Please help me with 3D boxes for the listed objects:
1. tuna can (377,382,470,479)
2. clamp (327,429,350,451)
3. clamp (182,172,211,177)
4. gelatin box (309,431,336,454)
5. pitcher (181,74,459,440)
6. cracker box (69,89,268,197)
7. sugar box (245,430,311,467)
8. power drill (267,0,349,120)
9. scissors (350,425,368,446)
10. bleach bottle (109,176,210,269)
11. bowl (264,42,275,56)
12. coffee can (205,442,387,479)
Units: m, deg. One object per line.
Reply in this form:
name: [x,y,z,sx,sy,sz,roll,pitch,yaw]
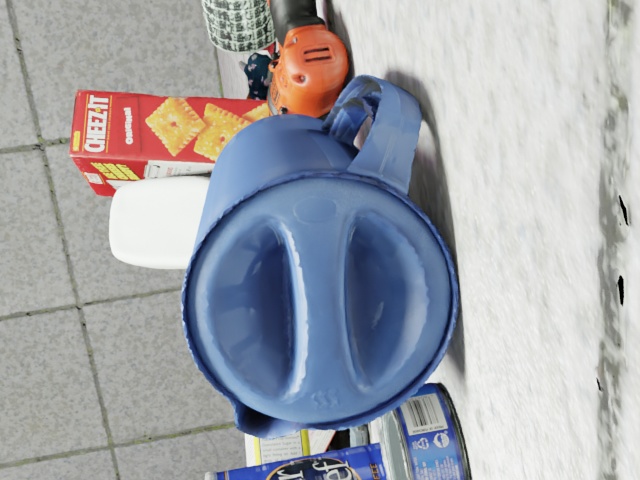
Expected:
tuna can: [0.057,0.123,0.594,0.086,0.033,0.086,170,90,-84]
clamp: [0.020,0.246,1.091,0.120,0.039,0.171,-137,41,-76]
clamp: [-0.056,-0.047,0.917,0.210,0.164,0.036,145,130,-72]
gelatin box: [-0.001,0.163,1.019,0.073,0.030,0.089,-88,16,-51]
pitcher: [-0.005,-0.010,0.614,0.243,0.149,0.145,-108,-5,-72]
cracker box: [-0.116,-0.085,1.016,0.164,0.213,0.072,106,167,-79]
sugar box: [-0.035,0.127,0.809,0.093,0.048,0.176,105,162,-64]
power drill: [-0.025,-0.173,0.797,0.184,0.057,0.187,135,123,-78]
scissors: [0.039,0.193,0.948,0.096,0.016,0.202,-111,17,-46]
bleach bottle: [-0.064,-0.001,0.889,0.250,0.103,0.068,14,-103,-64]
bowl: [-0.092,-0.290,1.234,0.162,0.055,0.162,171,90,-84]
coffee can: [0.004,0.187,0.682,0.103,0.140,0.103,171,90,-84]
